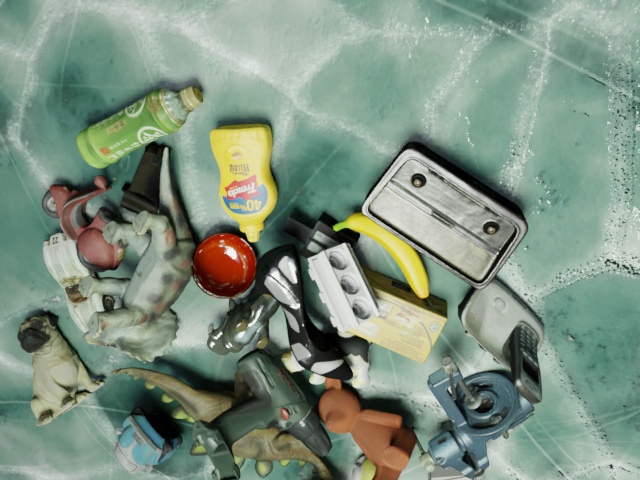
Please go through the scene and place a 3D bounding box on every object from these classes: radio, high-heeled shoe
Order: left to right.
[{"bbox_3d":[-0.008,0.115,0.853,0.248,0.086,0.145,37,111,-14],"label":"high-heeled shoe"},{"bbox_3d":[0.192,-0.041,0.823,0.229,0.073,0.131,32,113,-2],"label":"radio"}]

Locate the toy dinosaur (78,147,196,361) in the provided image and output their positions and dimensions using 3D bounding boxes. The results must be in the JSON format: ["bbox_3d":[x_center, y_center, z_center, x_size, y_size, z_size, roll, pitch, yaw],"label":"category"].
[{"bbox_3d":[-0.284,0.054,0.928,0.131,0.192,0.404,39,101,33],"label":"toy dinosaur"}]

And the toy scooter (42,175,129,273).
[{"bbox_3d":[-0.396,-0.038,0.944,0.135,0.075,0.184,-34,96,22],"label":"toy scooter"}]

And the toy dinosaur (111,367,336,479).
[{"bbox_3d":[-0.171,0.342,1.022,0.471,0.105,0.198,37,113,-4],"label":"toy dinosaur"}]

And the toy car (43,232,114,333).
[{"bbox_3d":[-0.452,0.080,1.008,0.074,0.056,0.201,-14,107,16],"label":"toy car"}]

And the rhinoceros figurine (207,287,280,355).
[{"bbox_3d":[-0.124,0.128,0.934,0.073,0.112,0.190,35,101,-34],"label":"rhinoceros figurine"}]

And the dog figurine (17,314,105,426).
[{"bbox_3d":[-0.553,0.258,1.084,0.172,0.121,0.190,-38,85,18],"label":"dog figurine"}]

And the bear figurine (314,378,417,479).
[{"bbox_3d":[0.067,0.334,0.943,0.196,0.132,0.120,29,113,14],"label":"bear figurine"}]

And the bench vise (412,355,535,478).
[{"bbox_3d":[0.237,0.286,0.899,0.224,0.129,0.240,-28,120,12],"label":"bench vise"}]

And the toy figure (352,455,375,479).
[{"bbox_3d":[0.105,0.498,1.038,0.089,0.082,0.180,-3,105,-1],"label":"toy figure"}]

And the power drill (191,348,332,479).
[{"bbox_3d":[-0.094,0.312,0.894,0.086,0.207,0.232,-31,89,50],"label":"power drill"}]

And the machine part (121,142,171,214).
[{"bbox_3d":[-0.296,-0.100,0.921,0.084,0.039,0.138,32,114,5],"label":"machine part"}]

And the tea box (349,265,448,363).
[{"bbox_3d":[0.117,0.122,0.902,0.170,0.068,0.098,24,113,2],"label":"tea box"}]

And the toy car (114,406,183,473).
[{"bbox_3d":[-0.341,0.392,1.038,0.103,0.161,0.109,-42,78,-11],"label":"toy car"}]

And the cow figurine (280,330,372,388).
[{"bbox_3d":[0.009,0.200,0.952,0.167,0.068,0.098,3,111,10],"label":"cow figurine"}]

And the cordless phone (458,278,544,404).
[{"bbox_3d":[0.278,0.156,0.820,0.146,0.184,0.089,44,117,-6],"label":"cordless phone"}]

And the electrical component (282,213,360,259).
[{"bbox_3d":[-0.002,-0.003,0.891,0.119,0.048,0.074,27,112,1],"label":"electrical component"}]
